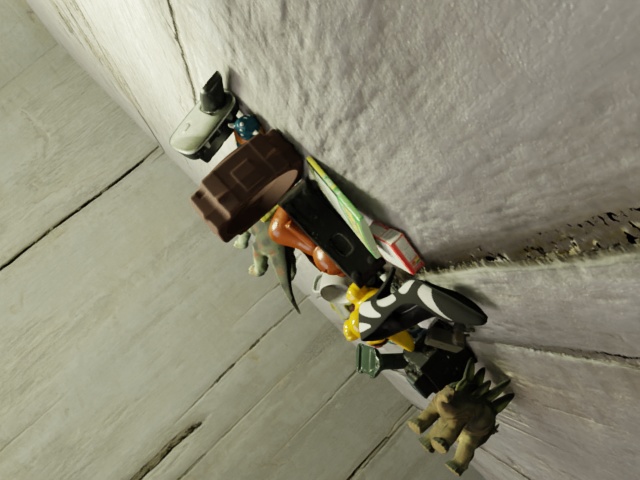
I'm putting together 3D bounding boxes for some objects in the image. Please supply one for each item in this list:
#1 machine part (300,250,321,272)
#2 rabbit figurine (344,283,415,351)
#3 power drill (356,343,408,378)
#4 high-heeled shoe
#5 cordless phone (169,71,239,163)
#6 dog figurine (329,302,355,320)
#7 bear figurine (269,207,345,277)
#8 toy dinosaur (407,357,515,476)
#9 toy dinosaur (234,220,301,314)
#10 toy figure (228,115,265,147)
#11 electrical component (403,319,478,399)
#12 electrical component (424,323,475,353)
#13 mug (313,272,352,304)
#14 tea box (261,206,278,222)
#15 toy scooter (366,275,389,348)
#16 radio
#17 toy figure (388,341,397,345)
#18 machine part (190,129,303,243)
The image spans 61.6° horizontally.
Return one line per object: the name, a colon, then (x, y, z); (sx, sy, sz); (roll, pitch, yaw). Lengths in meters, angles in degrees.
machine part: (-0.002, 0.028, 1.382); (0.179, 0.056, 0.179); (45, 170, 10)
rabbit figurine: (0.111, 0.161, 1.040); (0.163, 0.121, 0.173); (18, -177, 16)
power drill: (0.195, 0.296, 1.329); (0.207, 0.086, 0.232); (10, 175, -20)
high-heeled shoe: (0.147, 0.132, 0.849); (0.086, 0.145, 0.249); (17, -175, -31)
cordless phone: (-0.207, -0.218, 0.954); (0.089, 0.146, 0.184); (38, 173, -5)
dog figurine: (0.104, 0.190, 1.466); (0.191, 0.108, 0.219); (44, 173, 7)
bear figurine: (-0.006, -0.011, 1.149); (0.196, 0.132, 0.120); (25, 168, 9)
toy dinosaur: (0.288, 0.345, 1.037); (0.105, 0.198, 0.470); (38, 168, 34)
toy dinosaur: (-0.138, -0.014, 1.377); (0.405, 0.131, 0.192); (47, 147, 26)
toy figure: (-0.135, -0.194, 1.019); (0.154, 0.064, 0.058); (98, 165, -72)
electrical component: (0.229, 0.241, 1.049); (0.114, 0.134, 0.058); (49, 171, -29)
electrical component: (0.228, 0.169, 0.948); (0.078, 0.045, 0.102); (15, 161, 12)
mug: (0.037, 0.088, 1.266); (0.110, 0.107, 0.080); (-18, 132, 32)
tea box: (-0.156, -0.125, 1.279); (0.169, 0.068, 0.098); (47, -166, 6)
toy scooter: (0.116, 0.142, 1.198); (0.135, 0.075, 0.183); (-45, -53, -87)
radio: (0.022, -0.011, 1.014); (0.229, 0.073, 0.131); (44, -179, 0)
toy figure: (0.178, 0.205, 1.287); (0.089, 0.082, 0.180); (43, 173, 4)
machine part: (-0.131, -0.096, 0.975); (0.087, 0.201, 0.201); (47, 171, 7)
